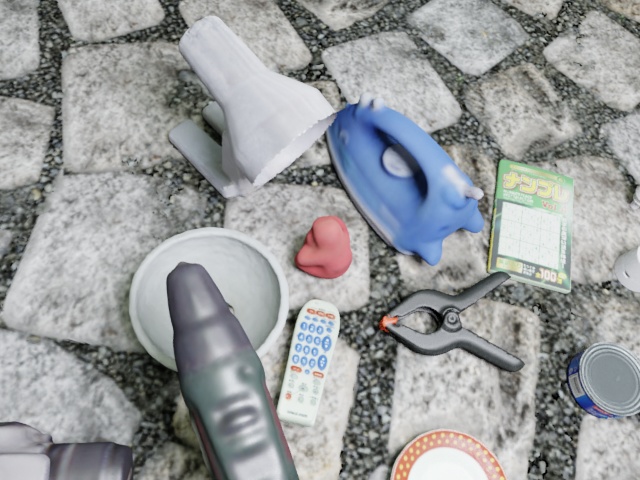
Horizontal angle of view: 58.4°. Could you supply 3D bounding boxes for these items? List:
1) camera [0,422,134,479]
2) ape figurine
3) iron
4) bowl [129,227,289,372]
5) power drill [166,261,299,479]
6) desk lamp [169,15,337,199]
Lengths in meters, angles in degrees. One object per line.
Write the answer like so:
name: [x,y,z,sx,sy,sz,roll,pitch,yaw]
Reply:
camera: [-0.246,0.237,0.517,0.137,0.101,0.143,0,64,-8]
ape figurine: [0.006,0.002,0.672,0.078,0.092,0.076,-30,71,-20]
iron: [0.096,-0.101,0.708,0.119,0.141,0.258,-35,73,-21]
bowl: [-0.118,0.074,0.629,0.167,0.075,0.167,3,64,-6]
power drill: [-0.082,0.155,0.519,0.076,0.208,0.229,-20,68,-17]
desk lamp: [-0.090,-0.135,0.658,0.203,0.213,0.118,43,66,13]
